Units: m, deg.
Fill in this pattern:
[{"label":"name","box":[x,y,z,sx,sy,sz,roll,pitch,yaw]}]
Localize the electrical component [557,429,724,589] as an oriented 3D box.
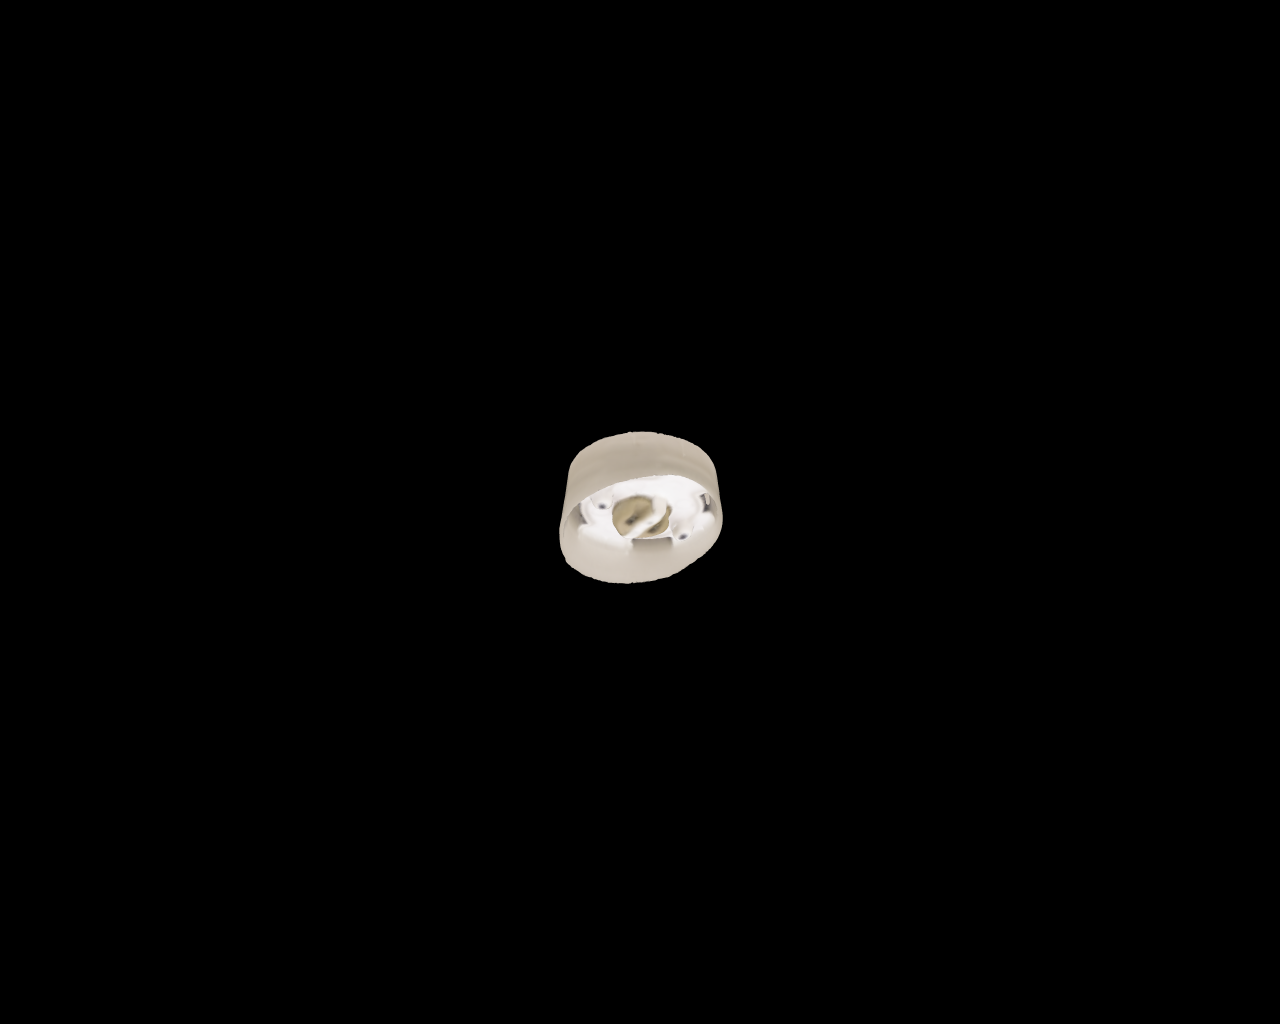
[{"label":"electrical component","box":[0.001,-0.003,0.650,0.099,0.064,0.099,0,-31,0]}]
